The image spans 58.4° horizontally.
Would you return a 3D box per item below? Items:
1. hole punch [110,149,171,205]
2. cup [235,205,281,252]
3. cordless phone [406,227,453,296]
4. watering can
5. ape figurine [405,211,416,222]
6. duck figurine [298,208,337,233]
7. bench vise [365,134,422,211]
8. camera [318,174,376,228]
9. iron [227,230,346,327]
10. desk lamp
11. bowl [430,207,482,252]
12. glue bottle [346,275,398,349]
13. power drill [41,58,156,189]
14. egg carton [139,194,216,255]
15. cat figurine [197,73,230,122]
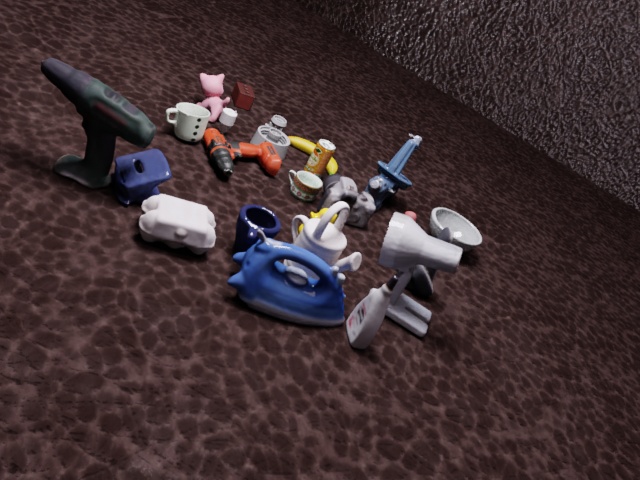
[{"bbox_3d":[-0.370,-0.134,1.180,0.101,0.091,0.108,2,41,-39],"label":"hole punch"},{"bbox_3d":[-0.141,-0.006,1.186,0.092,0.095,0.118,27,31,-6],"label":"cup"},{"bbox_3d":[0.270,0.029,1.398,0.094,0.185,0.147,20,32,-16],"label":"cordless phone"},{"bbox_3d":[0.012,0.004,1.207,0.173,0.194,0.101,31,31,1],"label":"watering can"},{"bbox_3d":[0.231,-0.039,1.555,0.078,0.092,0.076,9,37,-32],"label":"ape figurine"},{"bbox_3d":[0.011,-0.035,1.366,0.105,0.086,0.077,15,34,-24],"label":"duck figurine"},{"bbox_3d":[0.218,-0.191,1.637,0.121,0.219,0.207,29,31,-2],"label":"bench vise"},{"bbox_3d":[0.068,-0.120,1.524,0.143,0.100,0.136,16,34,-23],"label":"camera"},{"bbox_3d":[-0.040,0.074,1.113,0.259,0.141,0.118,21,32,-15],"label":"iron"},{"bbox_3d":[0.201,0.068,1.257,0.203,0.213,0.118,32,31,3],"label":"desk lamp"},{"bbox_3d":[0.381,-0.016,1.666,0.168,0.074,0.167,22,32,-14],"label":"bowl"},{"bbox_3d":[0.106,0.132,1.122,0.037,0.173,0.078,15,34,-23],"label":"glue bottle"},{"bbox_3d":[-0.446,-0.214,1.116,0.230,0.208,0.075,24,31,-11],"label":"power drill"},{"bbox_3d":[-0.279,-0.030,1.128,0.151,0.069,0.107,15,34,-24],"label":"egg carton"},{"bbox_3d":[-0.296,-0.410,1.614,0.067,0.117,0.127,-9,48,-47],"label":"cat figurine"}]
